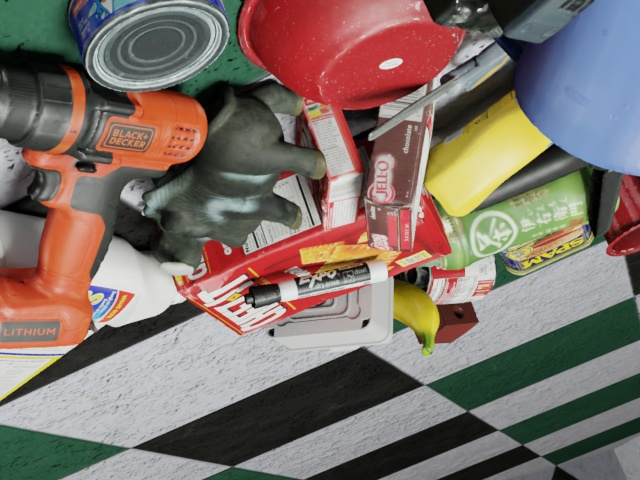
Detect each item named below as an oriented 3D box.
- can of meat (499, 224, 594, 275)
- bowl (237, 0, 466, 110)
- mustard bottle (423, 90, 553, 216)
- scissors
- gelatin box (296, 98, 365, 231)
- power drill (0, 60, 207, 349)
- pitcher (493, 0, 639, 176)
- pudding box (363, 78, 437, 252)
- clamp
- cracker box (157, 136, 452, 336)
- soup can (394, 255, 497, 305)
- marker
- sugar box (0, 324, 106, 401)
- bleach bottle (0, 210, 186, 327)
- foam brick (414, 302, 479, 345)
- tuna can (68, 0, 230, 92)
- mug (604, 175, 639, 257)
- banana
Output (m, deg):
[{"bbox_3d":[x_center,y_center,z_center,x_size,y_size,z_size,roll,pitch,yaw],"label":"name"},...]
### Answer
[{"bbox_3d":[0.226,-0.015,1.097,0.102,0.057,0.084,-25,155,11],"label":"can of meat"},{"bbox_3d":[0.033,-0.129,0.660,0.162,0.055,0.162,-18,158,-8],"label":"bowl"},{"bbox_3d":[0.166,-0.098,0.814,0.192,0.058,0.096,-39,-175,22],"label":"mustard bottle"},{"bbox_3d":[0.089,-0.104,0.725,0.201,0.016,0.096,-36,177,-23],"label":"scissors"},{"bbox_3d":[0.005,-0.057,0.779,0.030,0.073,0.089,-16,159,-9],"label":"gelatin box"},{"bbox_3d":[-0.173,-0.020,0.649,0.184,0.057,0.188,5,124,-45],"label":"power drill"},{"bbox_3d":[0.189,-0.167,0.572,0.149,0.145,0.243,-2,136,-13],"label":"pitcher"},{"bbox_3d":[0.057,-0.058,0.769,0.039,0.113,0.090,10,160,7],"label":"pudding box"},{"bbox_3d":[0.221,-0.075,0.879,0.164,0.036,0.210,3,143,-24],"label":"clamp"},{"bbox_3d":[-0.006,0.001,0.909,0.214,0.072,0.164,-23,158,7],"label":"cracker box"},{"bbox_3d":[0.126,0.033,1.105,0.102,0.068,0.069,-2,152,-39],"label":"soup can"},{"bbox_3d":[-0.004,0.036,0.870,0.121,0.020,0.020,-12,157,-17],"label":"marker"},{"bbox_3d":[-0.276,0.091,0.924,0.176,0.048,0.093,-36,154,27],"label":"sugar box"},{"bbox_3d":[-0.189,0.027,0.828,0.103,0.068,0.250,-39,156,26],"label":"bleach bottle"},{"bbox_3d":[0.131,0.071,1.187,0.052,0.078,0.051,-1,153,-39],"label":"foam brick"},{"bbox_3d":[-0.095,-0.120,0.596,0.086,0.034,0.086,-18,159,-7],"label":"tuna can"},{"bbox_3d":[0.316,-0.045,1.069,0.093,0.081,0.117,-19,159,-3],"label":"mug"},{"bbox_3d":[0.049,0.064,1.064,0.198,0.037,0.069,11,-140,45],"label":"banana"}]
